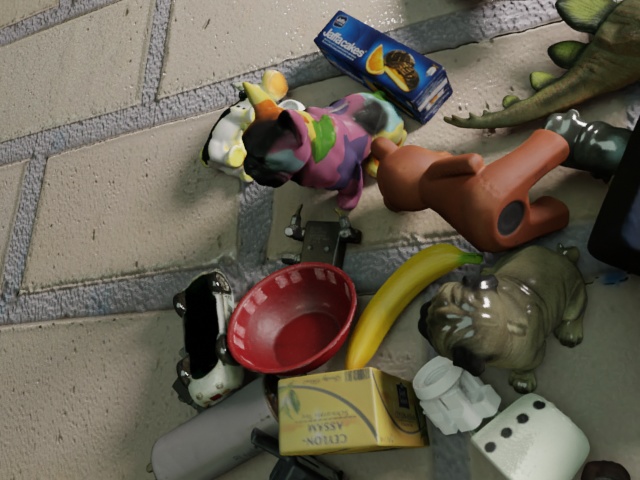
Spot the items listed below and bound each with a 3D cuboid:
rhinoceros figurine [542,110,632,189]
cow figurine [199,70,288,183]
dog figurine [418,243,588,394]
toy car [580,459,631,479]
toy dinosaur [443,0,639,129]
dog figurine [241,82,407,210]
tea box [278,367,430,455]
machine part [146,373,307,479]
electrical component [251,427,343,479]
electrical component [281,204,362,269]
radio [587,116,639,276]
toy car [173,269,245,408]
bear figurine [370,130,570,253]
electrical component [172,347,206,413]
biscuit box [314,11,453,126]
[{"bbox_3d":[0.314,-0.081,0.530,0.190,0.112,0.073,21,109,18],"label":"rhinoceros figurine"},{"bbox_3d":[-0.113,-0.175,0.798,0.098,0.068,0.167,18,78,36],"label":"cow figurine"},{"bbox_3d":[0.180,0.051,0.495,0.121,0.190,0.172,23,81,31],"label":"dog figurine"},{"bbox_3d":[0.226,0.286,0.444,0.053,0.089,0.202,8,76,28],"label":"toy car"},{"bbox_3d":[0.363,-0.227,0.568,0.471,0.105,0.199,-32,53,13],"label":"toy dinosaur"},{"bbox_3d":[0.001,-0.130,0.635,0.109,0.219,0.191,41,93,28],"label":"dog figurine"},{"bbox_3d":[0.038,0.174,0.530,0.098,0.169,0.068,-14,64,23],"label":"tea box"},{"bbox_3d":[-0.111,0.231,0.635,0.243,0.079,0.079,-32,61,11],"label":"machine part"},{"bbox_3d":[-0.028,0.247,0.560,0.119,0.075,0.047,30,85,-8],"label":"electrical component"},{"bbox_3d":[0.000,-0.001,0.687,0.102,0.045,0.078,9,74,28],"label":"electrical component"},{"bbox_3d":[0.326,-0.070,0.427,0.131,0.073,0.229,24,86,10],"label":"radio"},{"bbox_3d":[-0.143,0.116,0.687,0.073,0.056,0.202,-32,40,9],"label":"toy car"},{"bbox_3d":[0.153,-0.063,0.594,0.132,0.120,0.196,-29,33,-15],"label":"bear figurine"},{"bbox_3d":[-0.165,0.185,0.710,0.094,0.021,0.063,36,90,31],"label":"electrical component"},{"bbox_3d":[0.081,-0.236,0.727,0.063,0.059,0.203,-49,58,2],"label":"biscuit box"}]
